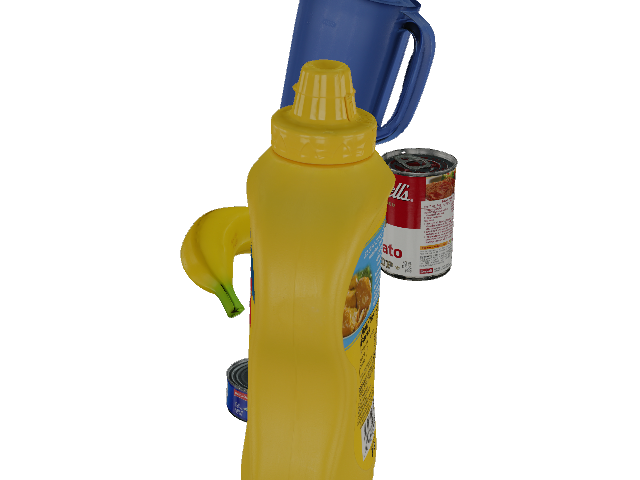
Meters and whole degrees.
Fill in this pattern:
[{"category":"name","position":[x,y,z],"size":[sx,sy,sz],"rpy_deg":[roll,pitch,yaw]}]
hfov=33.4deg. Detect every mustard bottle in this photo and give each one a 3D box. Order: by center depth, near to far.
[{"category":"mustard bottle","position":[-0.001,0.021,0.439],"size":[0.058,0.192,0.096],"rpy_deg":[8,25,11]}]

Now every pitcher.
[{"category":"pitcher","position":[0.027,-0.164,1.188],"size":[0.145,0.243,0.149],"rpy_deg":[10,21,-10]}]

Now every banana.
[{"category":"banana","position":[-0.062,0.006,0.797],"size":[0.037,0.069,0.197],"rpy_deg":[-33,5,19]}]

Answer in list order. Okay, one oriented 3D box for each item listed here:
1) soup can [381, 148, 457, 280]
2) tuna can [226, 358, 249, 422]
[{"category":"soup can","position":[0.085,-0.024,0.947],"size":[0.068,0.102,0.068],"rpy_deg":[0,23,0]},{"category":"tuna can","position":[-0.043,0.137,0.971],"size":[0.086,0.034,0.086],"rpy_deg":[3,17,-1]}]
